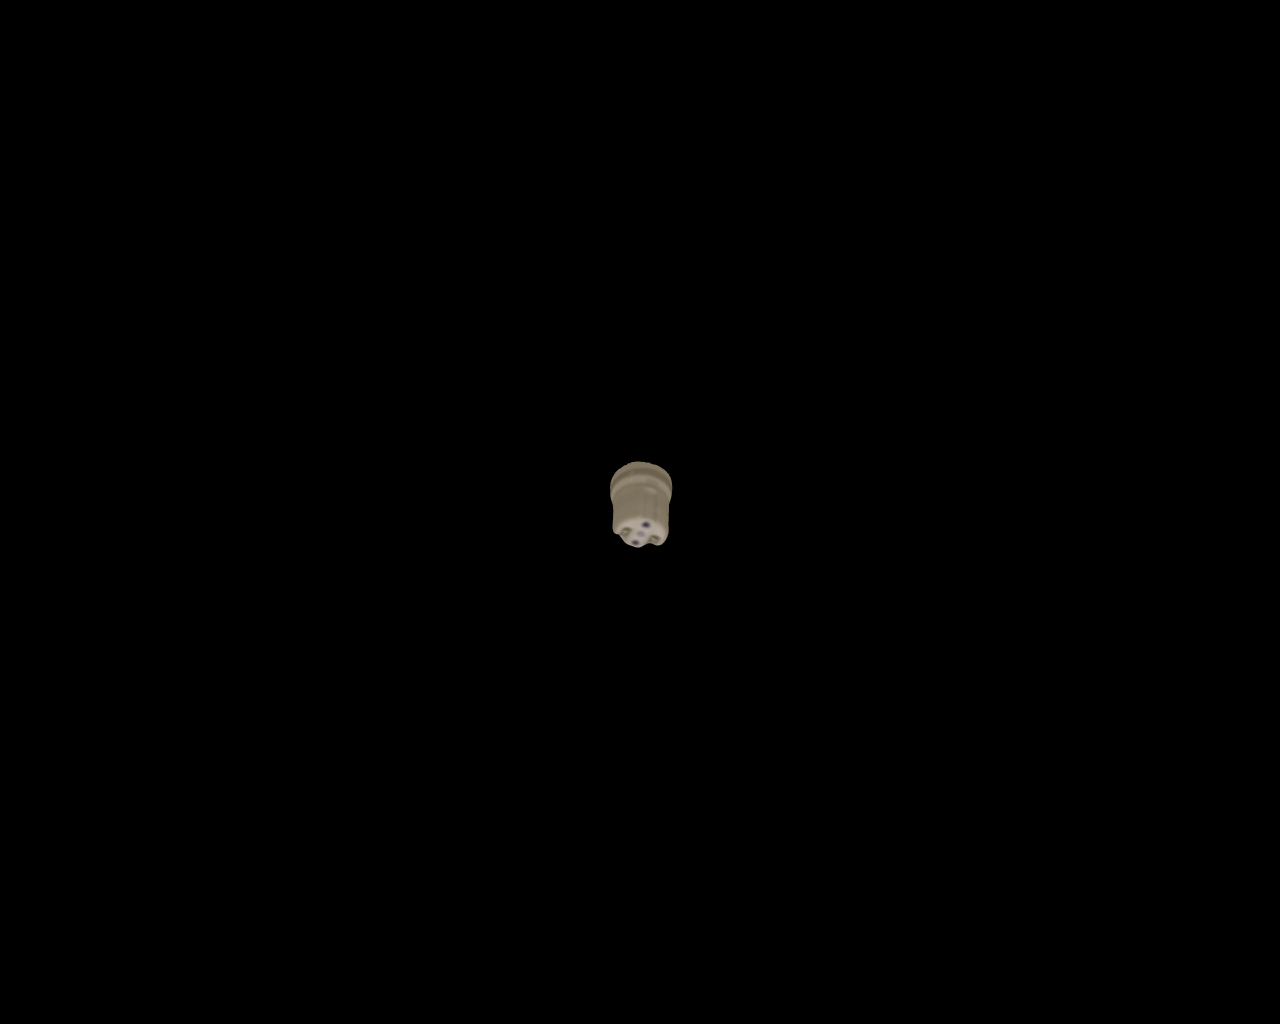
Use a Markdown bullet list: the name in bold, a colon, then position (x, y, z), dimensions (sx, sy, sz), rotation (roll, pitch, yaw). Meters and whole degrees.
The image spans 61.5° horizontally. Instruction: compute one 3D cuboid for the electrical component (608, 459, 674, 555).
- **electrical component**: position (0.001, -0.003, 0.650), dimensions (0.040, 0.040, 0.046), rotation (0, 45, 0)
